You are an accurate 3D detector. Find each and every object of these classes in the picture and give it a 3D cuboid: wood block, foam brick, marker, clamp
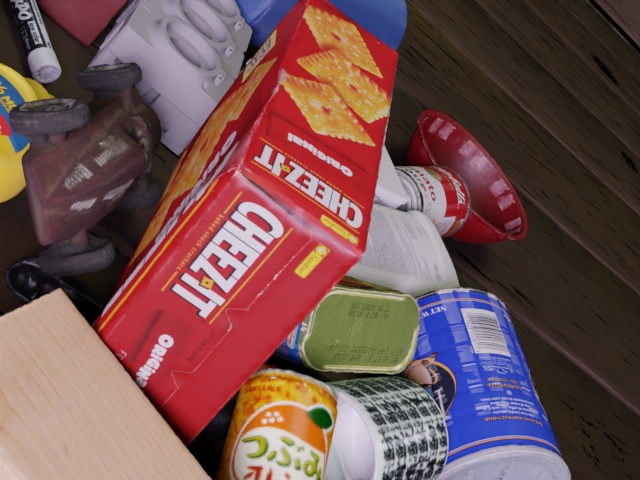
[{"bbox_3d":[-0.091,0.136,0.429,0.206,0.090,0.090,51,26,3],"label":"wood block"},{"bbox_3d":[-0.164,-0.187,0.779,0.051,0.053,0.078,41,29,-16],"label":"foam brick"},{"bbox_3d":[-0.199,-0.156,0.722,0.020,0.020,0.121,14,43,-50],"label":"marker"},{"bbox_3d":[-0.093,0.063,0.580,0.171,0.039,0.120,9,52,-55],"label":"clamp"}]

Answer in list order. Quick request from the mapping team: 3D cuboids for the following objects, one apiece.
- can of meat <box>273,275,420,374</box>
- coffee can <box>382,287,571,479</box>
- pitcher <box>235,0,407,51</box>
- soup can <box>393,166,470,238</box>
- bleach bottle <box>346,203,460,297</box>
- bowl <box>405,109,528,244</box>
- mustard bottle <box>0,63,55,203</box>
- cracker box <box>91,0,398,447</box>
[{"bbox_3d":[0.000,0.048,0.665,0.101,0.057,0.084,8,5,-43],"label":"can of meat"},{"bbox_3d":[0.101,0.118,0.735,0.102,0.103,0.140,29,33,-35],"label":"coffee can"},{"bbox_3d":[-0.016,-0.239,0.984,0.145,0.149,0.242,55,23,22],"label":"pitcher"},{"bbox_3d":[0.082,-0.032,0.942,0.068,0.069,0.102,57,28,15],"label":"soup can"},{"bbox_3d":[-0.005,0.001,0.772,0.250,0.068,0.102,18,39,-43],"label":"bleach bottle"},{"bbox_3d":[0.135,-0.052,1.064,0.162,0.055,0.162,37,29,-25],"label":"bowl"},{"bbox_3d":[-0.198,-0.057,0.549,0.096,0.058,0.191,43,25,8],"label":"mustard bottle"},{"bbox_3d":[-0.040,-0.014,0.538,0.072,0.164,0.213,34,30,-11],"label":"cracker box"}]
